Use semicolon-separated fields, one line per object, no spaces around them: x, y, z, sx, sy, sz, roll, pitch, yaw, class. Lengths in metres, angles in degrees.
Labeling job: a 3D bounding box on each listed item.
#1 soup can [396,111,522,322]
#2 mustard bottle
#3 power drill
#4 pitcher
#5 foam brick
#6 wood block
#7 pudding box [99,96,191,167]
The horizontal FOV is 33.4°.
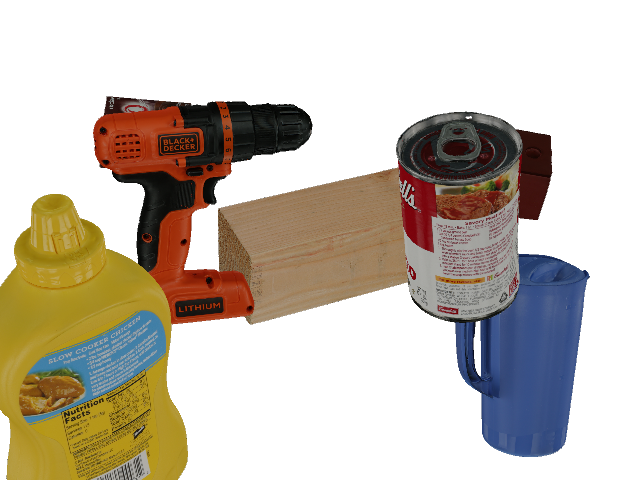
0.080;-0.012;0.606;0.068;0.102;0.068;-5;38;4;soup can
-0.119;0.061;0.531;0.096;0.192;0.058;-25;42;-30;mustard bottle
-0.096;-0.026;0.916;0.184;0.188;0.057;-5;19;-14;power drill
0.254;0.146;1.350;0.149;0.243;0.144;5;16;18;pitcher
0.146;-0.057;0.873;0.078;0.051;0.053;9;44;2;foam brick
0.006;0.004;1.096;0.205;0.090;0.091;-14;39;-21;wood block
-0.176;-0.108;1.084;0.090;0.039;0.113;4;26;-10;pudding box
